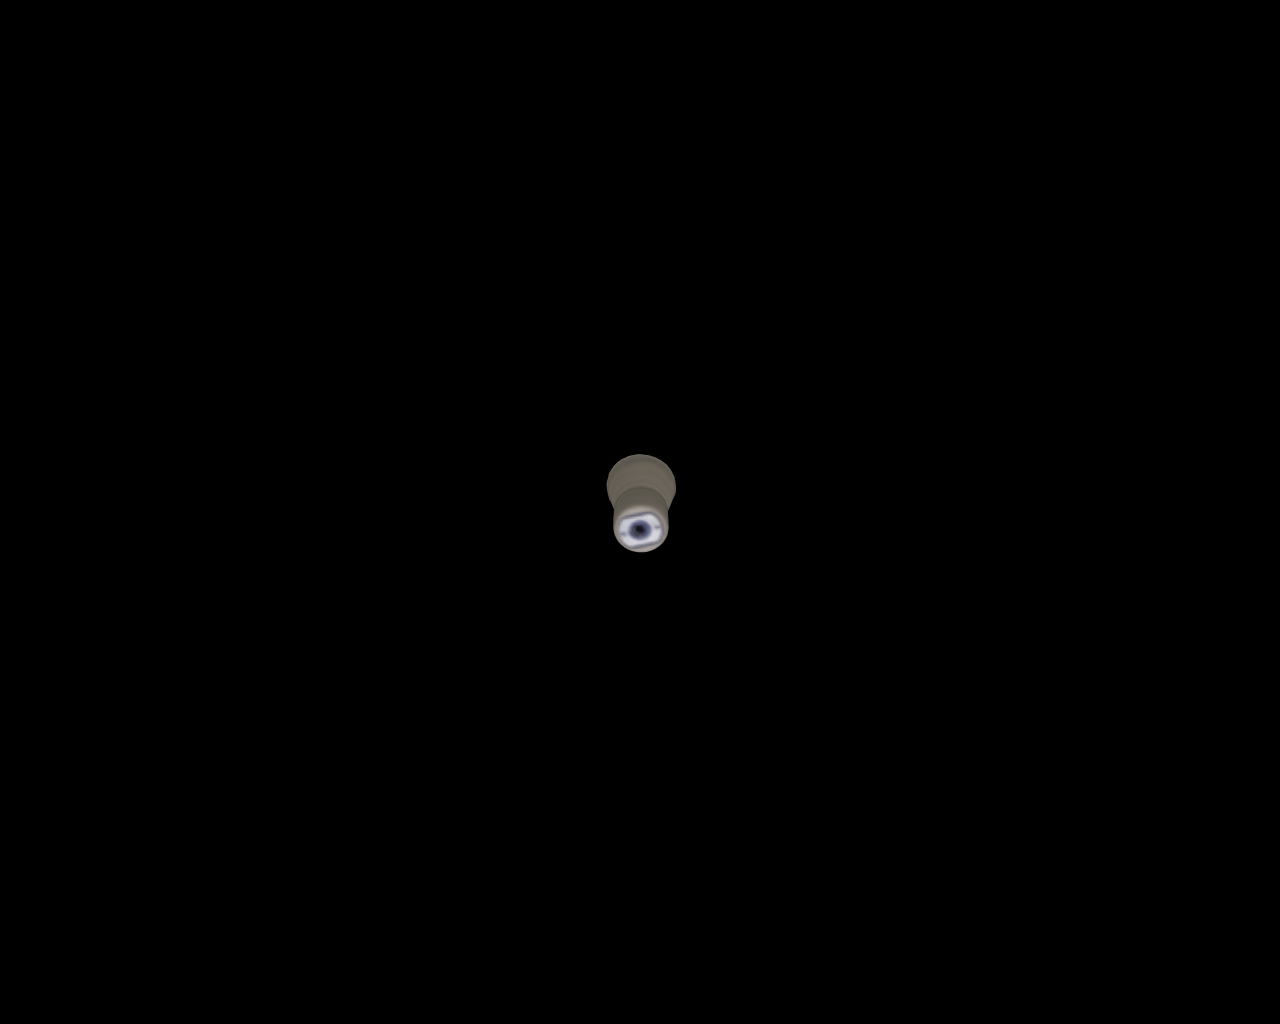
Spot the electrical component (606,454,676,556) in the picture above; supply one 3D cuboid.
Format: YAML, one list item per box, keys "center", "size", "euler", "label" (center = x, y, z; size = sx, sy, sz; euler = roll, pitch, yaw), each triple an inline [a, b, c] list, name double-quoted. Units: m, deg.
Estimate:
- center: [0.001, -0.003, 0.650]
  size: [0.044, 0.044, 0.065]
  euler: [0, 27, 0]
  label: "electrical component"
